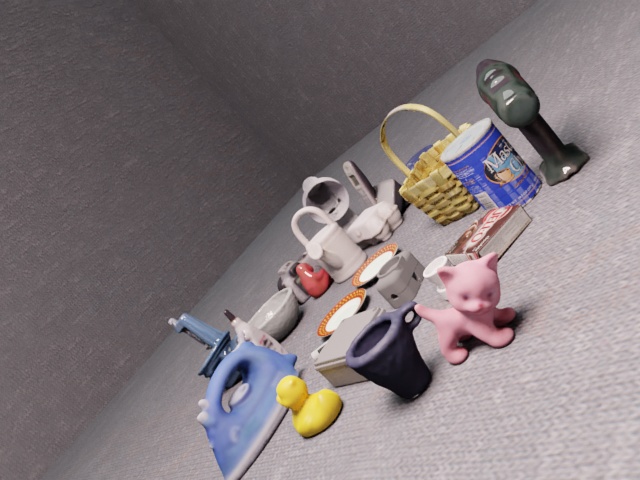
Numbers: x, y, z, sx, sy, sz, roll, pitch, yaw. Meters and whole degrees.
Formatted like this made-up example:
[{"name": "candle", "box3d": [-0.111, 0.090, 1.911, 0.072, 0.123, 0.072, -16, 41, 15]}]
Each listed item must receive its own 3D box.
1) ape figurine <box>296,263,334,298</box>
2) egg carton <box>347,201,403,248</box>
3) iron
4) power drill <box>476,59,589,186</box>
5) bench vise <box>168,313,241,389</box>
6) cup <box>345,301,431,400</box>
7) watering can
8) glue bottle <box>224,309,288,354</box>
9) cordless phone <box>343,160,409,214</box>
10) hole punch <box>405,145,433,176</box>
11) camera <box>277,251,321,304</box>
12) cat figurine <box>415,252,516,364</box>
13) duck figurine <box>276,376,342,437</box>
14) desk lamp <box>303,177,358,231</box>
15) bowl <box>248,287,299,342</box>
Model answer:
[{"name": "ape figurine", "box3d": [-0.021, 0.093, 1.422, 0.077, 0.092, 0.076, -31, 16, 50]}, {"name": "egg carton", "box3d": [0.133, -0.035, 1.416, 0.107, 0.069, 0.150, -49, 11, -26]}, {"name": "iron", "box3d": [-0.142, 0.278, 0.998, 0.118, 0.141, 0.259, -36, 13, 36]}, {"name": "power drill", "box3d": [0.330, -0.196, 0.919, 0.075, 0.208, 0.230, -39, 11, 21]}, {"name": "bench vise", "box3d": [-0.232, 0.228, 1.322, 0.207, 0.220, 0.121, -40, 11, 16]}, {"name": "cup", "box3d": [0.103, 0.145, 0.730, 0.118, 0.095, 0.091, -45, 11, -7]}, {"name": "watering can", "box3d": [0.014, 0.003, 1.362, 0.101, 0.194, 0.172, -43, 10, 0]}, {"name": "glue bottle", "box3d": [-0.137, 0.206, 1.179, 0.037, 0.173, 0.078, -39, 11, 21]}, {"name": "cordless phone", "box3d": [0.136, -0.134, 1.479, 0.094, 0.185, 0.147, -47, 11, -21]}, {"name": "hole punch", "box3d": [0.270, -0.174, 1.392, 0.108, 0.091, 0.101, -43, 10, 1]}, {"name": "camera", "box3d": [-0.060, 0.095, 1.539, 0.143, 0.101, 0.136, -49, 12, -26]}, {"name": "cat figurine", "box3d": [0.172, 0.074, 0.687, 0.127, 0.118, 0.067, -35, 13, 38]}, {"name": "duck figurine", "box3d": [-0.025, 0.240, 0.860, 0.104, 0.086, 0.078, -31, 16, 48]}, {"name": "desk lamp", "box3d": [0.036, -0.086, 1.585, 0.118, 0.213, 0.203, -43, 10, 2]}, {"name": "bowl", "box3d": [-0.105, 0.196, 1.379, 0.167, 0.075, 0.167, -42, 10, 10]}]
